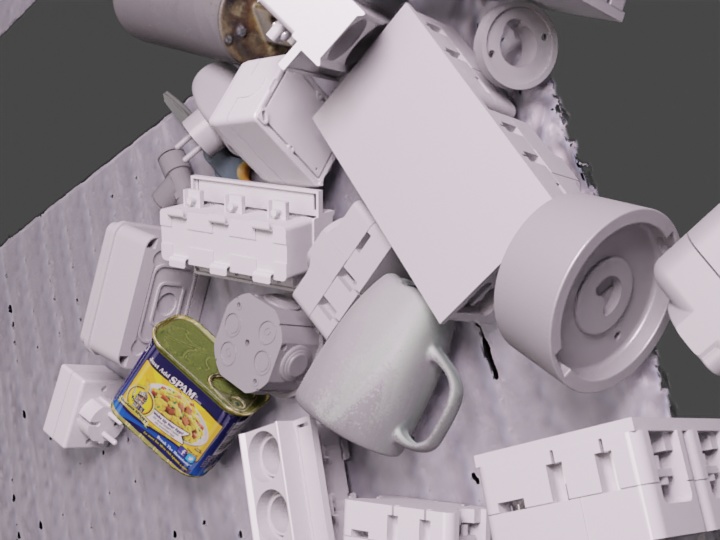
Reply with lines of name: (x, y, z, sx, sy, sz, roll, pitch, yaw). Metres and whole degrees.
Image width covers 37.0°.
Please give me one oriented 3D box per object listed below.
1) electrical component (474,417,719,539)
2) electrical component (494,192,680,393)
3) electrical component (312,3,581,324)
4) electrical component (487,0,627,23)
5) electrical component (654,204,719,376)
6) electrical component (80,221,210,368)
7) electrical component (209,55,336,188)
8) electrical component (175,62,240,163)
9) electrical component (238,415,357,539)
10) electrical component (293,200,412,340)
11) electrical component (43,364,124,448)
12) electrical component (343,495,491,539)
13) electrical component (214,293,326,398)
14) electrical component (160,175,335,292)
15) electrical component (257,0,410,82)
electrical component: (0.142, 0.115, 0.544, 0.089, 0.150, 0.061, -23, 69, 38)
electrical component: (0.123, 0.008, 0.607, 0.060, 0.108, 0.108, 29, 104, 47)
electrical component: (0.059, -0.068, 0.702, 0.105, 0.060, 0.186, -47, 56, 27)
electrical component: (0.089, -0.207, 0.674, 0.150, 0.089, 0.061, 23, 100, 41)
electrical component: (0.203, 0.020, 0.564, 0.059, 0.054, 0.095, -47, 59, 27)
electrical component: (-0.176, 0.021, 0.890, 0.057, 0.078, 0.113, 20, 98, 39)
electrical component: (-0.056, -0.103, 0.793, 0.061, 0.096, 0.061, 1, 56, 42)
electrical component: (-0.114, -0.116, 0.857, 0.079, 0.044, 0.077, -40, 49, 4)
electrical component: (-0.040, 0.170, 0.756, 0.079, 0.063, 0.121, -25, 68, 42)
electrical component: (0.000, 0.000, 0.753, 0.055, 0.050, 0.089, 50, 116, 33)
electrical component: (-0.233, 0.128, 0.947, 0.077, 0.047, 0.065, 26, 102, 40)
electrical component: (0.036, 0.179, 0.698, 0.089, 0.050, 0.055, -3, 82, 42)
electrical component: (-0.066, 0.056, 0.805, 0.080, 0.051, 0.080, -7, 80, 41)
electrical component: (-0.087, -0.025, 0.805, 0.121, 0.063, 0.078, 9, 107, 32)
electrical component: (-0.017, -0.171, 0.730, 0.063, 0.121, 0.078, 45, 105, 6)
